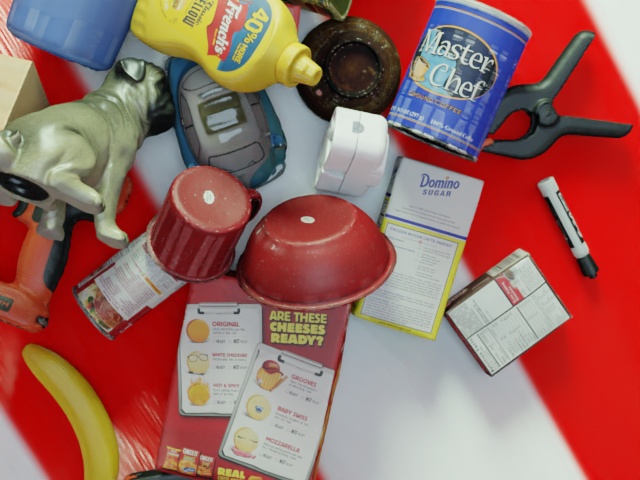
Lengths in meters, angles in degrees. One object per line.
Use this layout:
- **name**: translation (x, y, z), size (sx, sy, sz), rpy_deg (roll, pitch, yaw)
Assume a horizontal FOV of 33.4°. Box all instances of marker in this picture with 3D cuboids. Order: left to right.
- **marker**: translation (0.269, -0.012, 1.151), size (0.020, 0.020, 0.121), rpy_deg (-29, 99, -2)

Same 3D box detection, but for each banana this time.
- **banana**: translation (-0.252, 0.196, 1.112), size (0.069, 0.037, 0.198), rpy_deg (-15, 98, -4)

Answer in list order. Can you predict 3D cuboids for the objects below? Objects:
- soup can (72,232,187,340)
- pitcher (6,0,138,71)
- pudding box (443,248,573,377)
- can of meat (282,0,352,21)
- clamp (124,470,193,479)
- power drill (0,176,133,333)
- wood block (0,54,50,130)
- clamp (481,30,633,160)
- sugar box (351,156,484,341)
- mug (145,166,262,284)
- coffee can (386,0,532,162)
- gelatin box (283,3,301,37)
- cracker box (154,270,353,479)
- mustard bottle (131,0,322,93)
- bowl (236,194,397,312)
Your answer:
- **soup can**: translation (-0.191, 0.044, 1.086), size (0.102, 0.068, 0.068), rpy_deg (-38, 99, -1)
- **pitcher**: translation (-0.215, -0.293, 1.011), size (0.149, 0.145, 0.243), rpy_deg (23, 97, -2)
- **pudding box**: translation (0.199, 0.078, 1.146), size (0.113, 0.039, 0.090), rpy_deg (-36, 100, 1)
- **can of meat**: translation (-0.015, -0.257, 1.041), size (0.084, 0.102, 0.057), rpy_deg (19, 93, 11)
- **clamp**: translation (-0.116, 0.310, 1.140), size (0.210, 0.036, 0.164), rpy_deg (19, 94, -9)
- **power drill**: translation (-0.301, -0.016, 1.053), size (0.184, 0.057, 0.187), rpy_deg (22, 79, -1)
- **wood block**: translation (-0.374, -0.132, 1.003), size (0.206, 0.091, 0.090), rpy_deg (14, 67, 3)
- **clamp**: translation (0.244, -0.128, 1.126), size (0.171, 0.039, 0.120), rpy_deg (-34, 93, 2)
- **sugar box**: translation (0.101, 0.008, 1.124), size (0.093, 0.048, 0.176), rpy_deg (17, 92, -6)
- **mug**: translation (-0.106, -0.021, 1.042), size (0.117, 0.082, 0.093), rpy_deg (-18, 65, -33)
- **coffee can**: translation (0.139, -0.163, 1.078), size (0.102, 0.103, 0.140), rpy_deg (22, 94, -8)
- **gelatin box**: translation (-0.039, -0.194, 1.063), size (0.030, 0.089, 0.073), rpy_deg (8, 96, -5)
- **cracker box**: translation (-0.066, 0.147, 1.098), size (0.164, 0.072, 0.214), rpy_deg (12, 95, 5)
- **mustard bottle**: translation (-0.080, -0.192, 0.999), size (0.192, 0.058, 0.096), rpy_deg (30, 88, 20)
- **bowl**: translation (-0.007, 0.001, 1.049), size (0.162, 0.162, 0.055), rpy_deg (-11, 123, -5)
